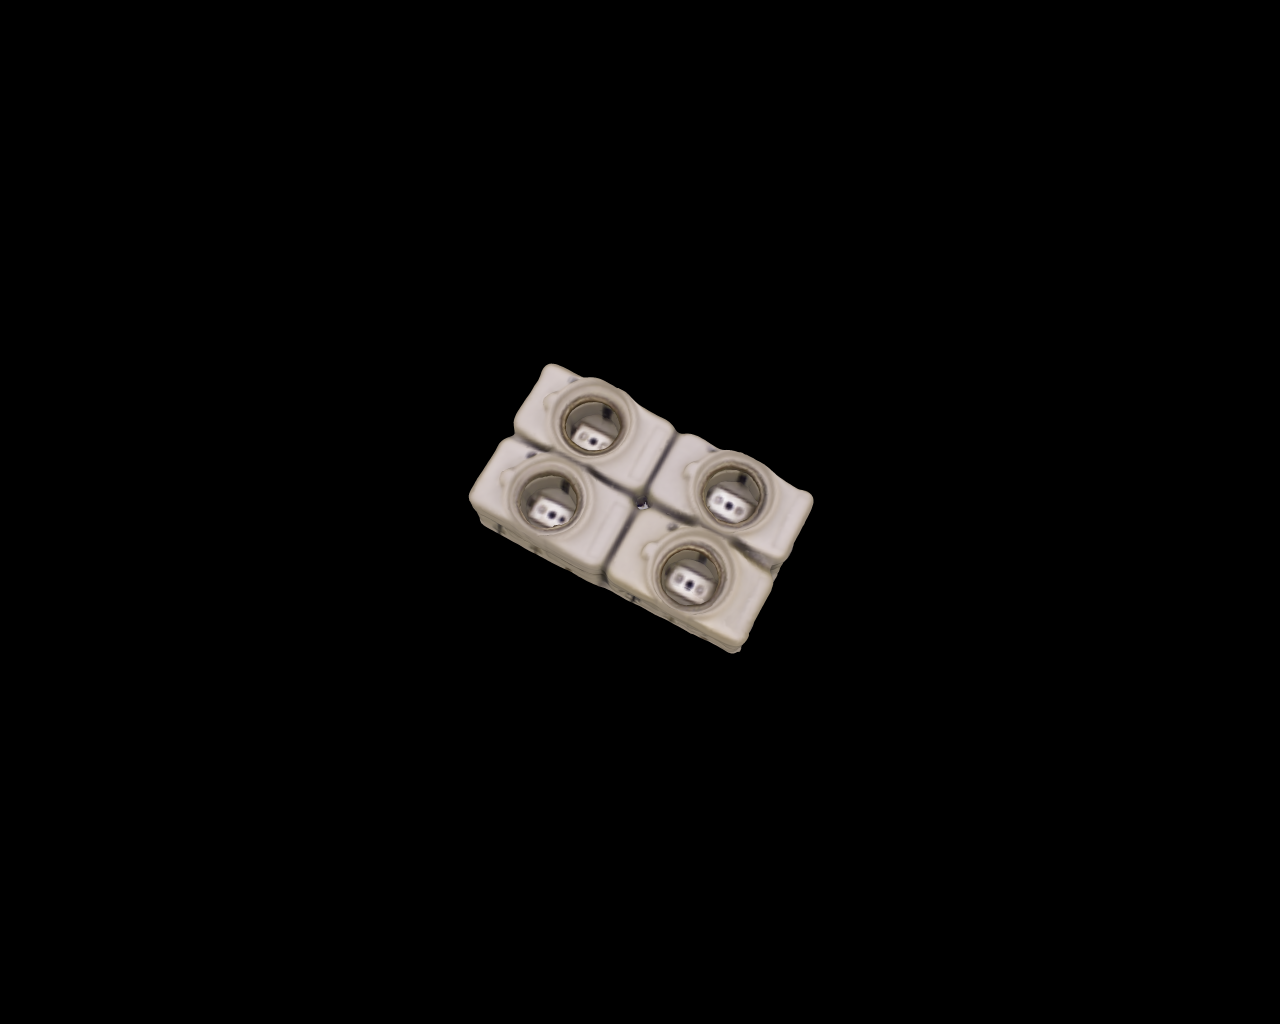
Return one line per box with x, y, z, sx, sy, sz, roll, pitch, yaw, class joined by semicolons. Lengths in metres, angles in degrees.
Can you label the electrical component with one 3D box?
0.001;-0.003;0.650;0.186;0.105;0.060;27;-14;7;electrical component
